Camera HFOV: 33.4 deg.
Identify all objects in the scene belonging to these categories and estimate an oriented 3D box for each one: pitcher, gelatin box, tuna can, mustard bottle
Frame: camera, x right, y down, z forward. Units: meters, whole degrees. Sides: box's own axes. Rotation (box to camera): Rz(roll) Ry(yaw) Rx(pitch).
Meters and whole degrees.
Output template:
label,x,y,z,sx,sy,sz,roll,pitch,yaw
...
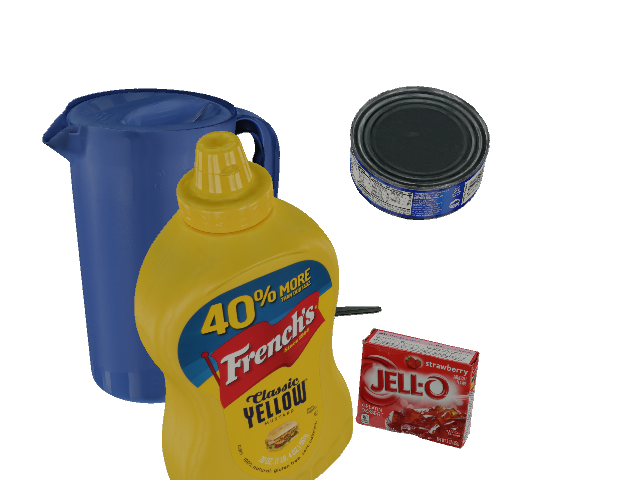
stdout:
label,x,y,z,sx,sy,sz,roll,pitch,yaw
pitcher,-0.125,0.003,0.870,0.149,0.243,0.144,9,23,17
gelatin box,0.074,0.115,0.830,0.089,0.073,0.030,11,22,18
tuna can,0.061,-0.055,0.667,0.086,0.086,0.034,0,-38,-1
mustard bottle,-0.035,0.037,0.492,0.096,0.192,0.058,-22,38,-22

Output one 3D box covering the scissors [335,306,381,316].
label,x,y,z,sx,sy,sz,roll,pitch,yaw
scissors,-0.026,0.091,1.196,0.201,0.016,0.096,4,24,-5
